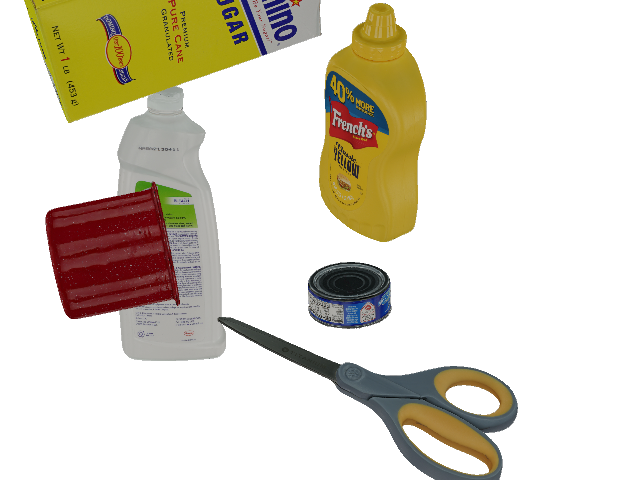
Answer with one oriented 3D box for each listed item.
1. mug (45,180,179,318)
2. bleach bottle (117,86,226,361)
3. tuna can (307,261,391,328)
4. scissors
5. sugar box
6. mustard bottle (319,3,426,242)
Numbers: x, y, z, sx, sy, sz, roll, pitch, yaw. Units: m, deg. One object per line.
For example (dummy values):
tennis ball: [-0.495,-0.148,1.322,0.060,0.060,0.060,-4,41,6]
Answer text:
mug: [-0.153,0.007,0.784,0.081,0.093,0.117,-12,18,-9]
bleach bottle: [-0.133,-0.015,0.970,0.102,0.251,0.068,-1,22,-12]
tuna can: [0.030,0.055,1.091,0.086,0.034,0.086,-2,25,1]
scissors: [0.038,0.082,0.672,0.202,0.016,0.096,35,46,27]
sugar box: [-0.085,-0.143,0.652,0.176,0.048,0.093,-20,-35,-13]
mustard bottle: [0.041,-0.097,0.841,0.058,0.192,0.096,-23,47,-27]
